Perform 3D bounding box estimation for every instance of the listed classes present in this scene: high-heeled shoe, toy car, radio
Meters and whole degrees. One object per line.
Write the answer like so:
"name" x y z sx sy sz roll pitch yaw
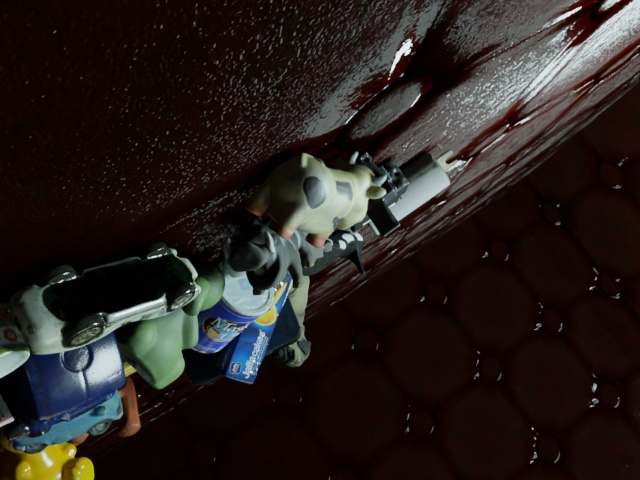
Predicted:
"high-heeled shoe" -0.002 -0.003 1.024 0.248 0.145 0.086 20 123 -41
"toy car" -0.381 0.235 0.796 0.161 0.109 0.102 -12 135 -35
"radio" -0.154 0.171 1.006 0.230 0.131 0.073 -26 166 -7
"toy car" -0.209 0.055 0.552 0.056 0.073 0.201 -46 165 32

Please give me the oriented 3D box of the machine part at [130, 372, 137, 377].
"machine part" -0.338 0.224 1.008 0.139 0.039 0.084 -36 160 18

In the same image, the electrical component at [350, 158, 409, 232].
"electrical component" 0.088 -0.077 0.909 0.115 0.058 0.134 -35 169 -6

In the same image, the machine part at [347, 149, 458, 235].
"machine part" 0.154 -0.086 1.012 0.243 0.079 0.079 -36 169 4

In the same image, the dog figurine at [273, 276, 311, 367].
"dog figurine" -0.052 0.154 1.140 0.172 0.190 0.121 -43 167 31

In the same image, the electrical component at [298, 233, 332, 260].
"electrical component" -0.032 0.010 0.883 0.102 0.078 0.045 -21 -169 -27

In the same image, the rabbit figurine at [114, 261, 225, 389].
"rabbit figurine" -0.195 0.082 0.700 0.170 0.121 0.159 -49 171 -31

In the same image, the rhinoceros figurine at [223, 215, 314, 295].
"rhinoceros figurine" -0.064 0.014 0.726 0.073 0.112 0.190 -7 -170 15

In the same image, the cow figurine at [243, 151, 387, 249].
"cow figurine" 0.007 -0.057 0.666 0.127 0.086 0.194 -53 156 11

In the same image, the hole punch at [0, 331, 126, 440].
"hole punch" -0.281 0.131 0.584 0.092 0.116 0.142 -50 163 28

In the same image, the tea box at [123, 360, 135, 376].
"tea box" -0.303 0.163 0.757 0.169 0.068 0.098 -25 166 -46

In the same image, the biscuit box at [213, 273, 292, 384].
"biscuit box" -0.115 0.143 0.930 0.063 0.059 0.202 -1 -114 59

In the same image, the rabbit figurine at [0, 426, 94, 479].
"rabbit figurine" -0.462 0.336 0.871 0.122 0.173 0.163 -27 -149 -32

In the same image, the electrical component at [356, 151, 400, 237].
"electrical component" 0.073 -0.060 0.773 0.075 0.119 0.047 -39 168 8

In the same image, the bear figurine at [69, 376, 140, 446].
"bear figurine" -0.414 0.314 0.954 0.120 0.132 0.196 30 118 -36
